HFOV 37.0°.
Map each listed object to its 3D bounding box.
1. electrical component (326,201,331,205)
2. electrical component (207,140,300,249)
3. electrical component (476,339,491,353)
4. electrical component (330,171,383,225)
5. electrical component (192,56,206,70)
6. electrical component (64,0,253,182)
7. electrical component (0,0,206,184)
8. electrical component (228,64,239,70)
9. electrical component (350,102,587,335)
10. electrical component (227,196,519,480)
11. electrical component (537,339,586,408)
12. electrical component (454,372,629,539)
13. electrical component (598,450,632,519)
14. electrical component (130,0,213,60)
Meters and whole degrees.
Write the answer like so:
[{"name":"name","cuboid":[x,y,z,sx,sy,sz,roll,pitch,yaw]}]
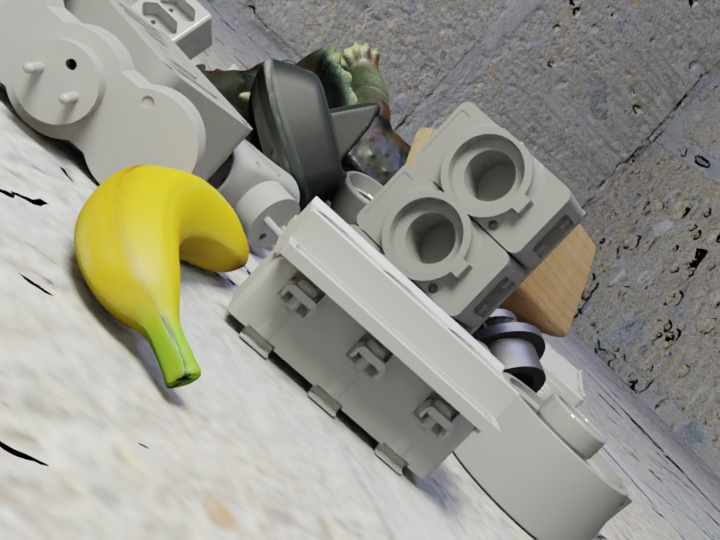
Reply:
[{"name":"electrical component","cuboid":[-0.053,-0.132,1.114,0.121,0.063,0.079,43,8,1]},{"name":"electrical component","cuboid":[-0.061,-0.039,0.626,0.079,0.043,0.077,47,8,27]},{"name":"electrical component","cuboid":[0.075,0.077,0.686,0.062,0.048,0.048,46,4,-36]},{"name":"electrical component","cuboid":[-0.010,-0.033,0.772,0.044,0.065,0.044,29,26,-16]},{"name":"electrical component","cuboid":[-0.165,-0.187,0.929,0.065,0.044,0.044,49,8,9]},{"name":"electrical component","cuboid":[-0.122,-0.097,0.581,0.113,0.057,0.078,48,9,36]},{"name":"electrical component","cuboid":[-0.131,-0.084,0.480,0.138,0.052,0.073,41,8,-10]},{"name":"electrical component","cuboid":[-0.116,-0.163,1.035,0.055,0.045,0.045,42,8,-12]},{"name":"electrical component","cuboid":[0.049,-0.014,0.650,0.089,0.150,0.062,46,7,23]},{"name":"electrical component","cuboid":[0.004,0.033,0.489,0.121,0.063,0.078,42,8,-9]},{"name":"electrical component","cuboid":[0.139,0.096,0.873,0.062,0.061,0.096,42,14,1]},{"name":"electrical component","cuboid":[0.107,0.106,0.623,0.108,0.060,0.108,42,8,-7]},{"name":"electrical component","cuboid":[0.142,0.135,0.708,0.066,0.048,0.055,38,17,-35]},{"name":"electrical component","cuboid":[-0.155,-0.174,0.844,0.047,0.066,0.076,45,-21,13]}]
